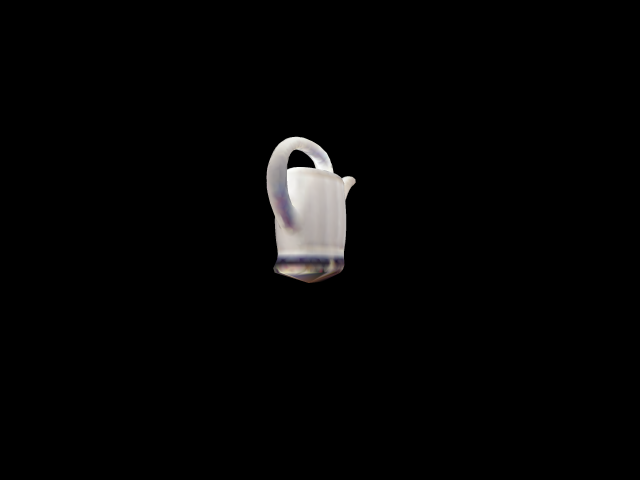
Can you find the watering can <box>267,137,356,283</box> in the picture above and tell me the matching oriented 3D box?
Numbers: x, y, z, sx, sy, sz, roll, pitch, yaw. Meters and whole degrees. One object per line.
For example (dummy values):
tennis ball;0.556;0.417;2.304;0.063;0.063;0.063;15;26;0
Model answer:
watering can;0.003;-0.043;0.850;0.104;0.225;0.346;-3;-6;22
